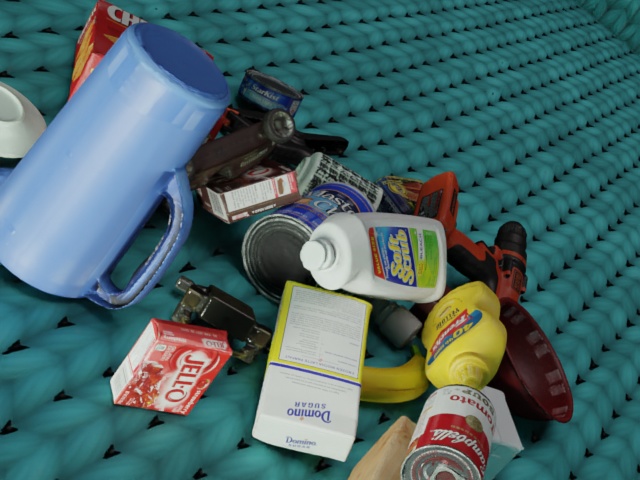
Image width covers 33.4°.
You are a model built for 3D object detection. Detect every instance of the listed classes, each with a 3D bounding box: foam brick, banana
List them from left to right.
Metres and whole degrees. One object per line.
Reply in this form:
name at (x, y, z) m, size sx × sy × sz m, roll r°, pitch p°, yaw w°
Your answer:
banana at (0.060, 0.145, 1.126) m, size 0.197 × 0.037 × 0.070 m, roll 3°, pitch 22°, yaw -47°
foam brick at (0.146, 0.094, 1.264) m, size 0.078 × 0.053 × 0.051 m, roll 41°, pitch 31°, yaw 5°

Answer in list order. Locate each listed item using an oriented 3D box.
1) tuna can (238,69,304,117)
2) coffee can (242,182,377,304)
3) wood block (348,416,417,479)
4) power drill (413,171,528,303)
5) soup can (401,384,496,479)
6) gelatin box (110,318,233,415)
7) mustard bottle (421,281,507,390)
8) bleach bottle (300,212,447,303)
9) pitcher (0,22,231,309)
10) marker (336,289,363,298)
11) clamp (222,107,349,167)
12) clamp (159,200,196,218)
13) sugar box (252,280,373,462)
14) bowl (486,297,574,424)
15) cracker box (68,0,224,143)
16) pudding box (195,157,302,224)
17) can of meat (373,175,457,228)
tuna can at (-0.067, -0.196, 1.439) m, size 0.086 × 0.034 × 0.086 m, roll 24°, pitch 16°, yaw -7°
coffee can at (-0.008, 0.001, 1.182) m, size 0.103 × 0.103 × 0.140 m, roll 42°, pitch 31°, yaw 9°
wood block at (0.054, 0.256, 0.910) m, size 0.091 × 0.090 × 0.205 m, roll 38°, pitch 30°, yaw 1°
power drill at (0.200, 0.001, 1.369) m, size 0.187 × 0.057 × 0.184 m, roll 43°, pitch 41°, yaw -24°
soup can at (0.113, 0.178, 0.921) m, size 0.068 × 0.069 × 0.102 m, roll 37°, pitch 29°, yaw -1°
gelatin box at (-0.128, 0.110, 0.920) m, size 0.073 × 0.089 × 0.030 m, roll 15°, pitch 37°, yaw -33°
mustard bottle at (0.153, 0.112, 1.128) m, size 0.058 × 0.096 × 0.191 m, roll 46°, pitch 15°, yaw -10°
bleach bottle at (0.055, 0.022, 1.125) m, size 0.068 × 0.102 × 0.250 m, roll 2°, pitch 1°, yaw 30°
pitcher at (-0.181, -0.064, 0.953) m, size 0.149 × 0.243 × 0.145 m, roll 27°, pitch 29°, yaw -30°
marker at (0.037, 0.061, 1.230) m, size 0.020 × 0.020 × 0.120 m, roll 47°, pitch 32°, yaw 16°
clamp at (-0.031, -0.116, 1.378) m, size 0.209 × 0.036 × 0.165 m, roll 18°, pitch 26°, yaw -28°
clamp at (-0.211, -0.091, 1.164) m, size 0.171 × 0.039 × 0.120 m, roll 30°, pitch 24°, yaw -26°
sugar box at (-0.005, 0.124, 1.033) m, size 0.093 × 0.048 × 0.176 m, roll 15°, pitch 45°, yaw -3°
bowl at (0.230, 0.150, 1.247) m, size 0.162 × 0.055 × 0.162 m, roll 42°, pitch 29°, yaw -30°
cracker box at (-0.201, -0.191, 1.246) m, size 0.164 × 0.072 × 0.214 m, roll 25°, pitch 22°, yaw -21°
pudding box at (-0.081, -0.057, 1.167) m, size 0.090 × 0.039 × 0.114 m, roll -19°, pitch 21°, yaw -17°
can of meat at (0.118, -0.037, 1.413) m, size 0.101 × 0.058 × 0.084 m, roll 5°, pitch 40°, yaw -43°
